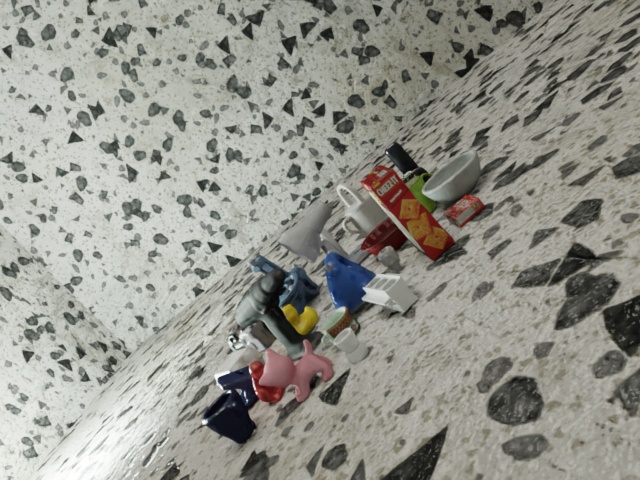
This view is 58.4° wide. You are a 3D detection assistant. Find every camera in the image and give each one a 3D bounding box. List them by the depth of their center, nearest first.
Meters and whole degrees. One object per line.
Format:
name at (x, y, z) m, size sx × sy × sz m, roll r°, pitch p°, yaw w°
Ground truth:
camera at (-0.190, 0.258, 1.664) m, size 0.143 × 0.101 × 0.137 m, roll -32°, pitch 14°, yaw 43°

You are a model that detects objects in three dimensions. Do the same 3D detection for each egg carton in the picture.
egg carton at (-0.206, 0.336, 1.485) m, size 0.150 × 0.069 × 0.107 m, roll -29°, pitch 16°, yaw 50°

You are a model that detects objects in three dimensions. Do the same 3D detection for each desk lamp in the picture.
desk lamp at (0.015, 0.006, 1.635) m, size 0.203 × 0.213 × 0.117 m, roll -43°, pitch 11°, yaw -10°

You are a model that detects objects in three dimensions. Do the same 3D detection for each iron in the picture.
iron at (0.057, 0.081, 1.367) m, size 0.118 × 0.141 × 0.258 m, roll -40°, pitch 10°, yaw 8°

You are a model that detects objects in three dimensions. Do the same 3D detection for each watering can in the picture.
watering can at (0.127, -0.100, 1.719) m, size 0.100 × 0.194 × 0.173 m, roll -29°, pitch 16°, yaw 50°

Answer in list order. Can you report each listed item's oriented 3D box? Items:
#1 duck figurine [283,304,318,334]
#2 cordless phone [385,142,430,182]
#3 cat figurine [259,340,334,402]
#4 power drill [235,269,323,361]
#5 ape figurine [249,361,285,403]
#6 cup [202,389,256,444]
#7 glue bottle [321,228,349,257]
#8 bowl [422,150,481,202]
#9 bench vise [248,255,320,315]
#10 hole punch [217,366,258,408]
duck figurine at (-0.063, 0.202, 1.464) m, size 0.105 × 0.086 × 0.077 m, roll -46°, pitch 11°, yaw -24°
cordless phone at (0.237, -0.193, 1.724) m, size 0.147 × 0.185 × 0.094 m, roll -39°, pitch 11°, yaw 13°
cat figurine at (-0.055, 0.253, 1.131) m, size 0.128 × 0.118 × 0.067 m, roll -42°, pitch 10°, yaw -1°
power drill at (-0.094, 0.178, 1.334) m, size 0.229 × 0.208 × 0.076 m, roll -31°, pitch 15°, yaw 44°
ape figurine at (-0.119, 0.301, 1.239) m, size 0.078 × 0.092 × 0.076 m, roll -46°, pitch 11°, yaw -22°
cup at (-0.170, 0.363, 1.160) m, size 0.117 × 0.095 × 0.092 m, roll -29°, pitch 16°, yaw 49°
glue bottle at (0.026, 0.002, 1.726) m, size 0.037 × 0.173 × 0.078 m, roll -41°, pitch 11°, yaw 3°
bowl at (0.344, -0.147, 1.448) m, size 0.167 × 0.075 × 0.167 m, roll -40°, pitch 10°, yaw 9°
bench vise at (-0.114, 0.118, 1.627) m, size 0.121 × 0.220 × 0.207 m, roll -39°, pitch 11°, yaw 12°
hole punch at (-0.178, 0.330, 1.341) m, size 0.101 × 0.091 × 0.108 m, roll -44°, pitch 11°, yaw -13°
